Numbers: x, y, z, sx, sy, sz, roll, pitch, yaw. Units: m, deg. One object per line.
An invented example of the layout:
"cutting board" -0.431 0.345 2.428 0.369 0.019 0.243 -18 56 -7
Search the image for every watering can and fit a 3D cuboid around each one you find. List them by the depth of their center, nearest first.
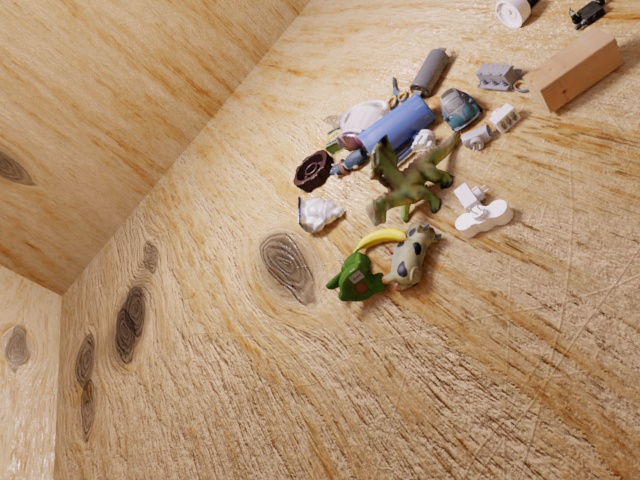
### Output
"watering can" 0.193 -0.420 1.858 0.348 0.102 0.227 9 65 44

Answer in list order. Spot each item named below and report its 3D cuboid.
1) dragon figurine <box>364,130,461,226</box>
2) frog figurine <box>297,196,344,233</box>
"dragon figurine" 0.248 -0.202 1.453 0.122 0.240 0.416 0 59 56
"frog figurine" 0.005 -0.089 1.772 0.159 0.120 0.141 -2 37 5
